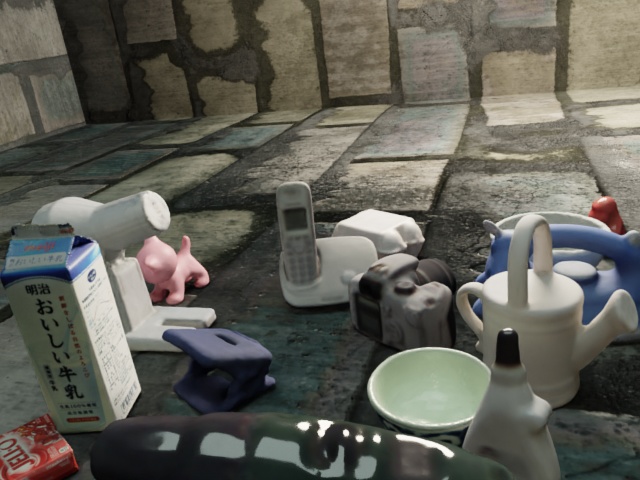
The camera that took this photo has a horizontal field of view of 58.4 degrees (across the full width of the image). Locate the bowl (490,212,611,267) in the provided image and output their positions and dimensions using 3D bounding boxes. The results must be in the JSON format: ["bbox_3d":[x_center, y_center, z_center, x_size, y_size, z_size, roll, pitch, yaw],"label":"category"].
[{"bbox_3d":[0.336,0.019,0.842,0.167,0.075,0.167,-6,21,3],"label":"bowl"}]

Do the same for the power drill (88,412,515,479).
[{"bbox_3d":[-0.003,0.190,0.330,0.229,0.209,0.075,-4,22,7],"label":"power drill"}]

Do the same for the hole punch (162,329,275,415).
[{"bbox_3d":[-0.117,0.135,0.666,0.101,0.091,0.108,-25,27,-38],"label":"hole punch"}]

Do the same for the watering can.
[{"bbox_3d":[0.226,0.067,0.590,0.172,0.194,0.101,0,23,18],"label":"watering can"}]

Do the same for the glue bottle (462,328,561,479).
[{"bbox_3d":[0.147,0.145,0.445,0.077,0.173,0.037,9,27,35],"label":"glue bottle"}]

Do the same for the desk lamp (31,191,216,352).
[{"bbox_3d":[-0.269,0.038,0.792,0.203,0.214,0.118,-1,22,14],"label":"desk lamp"}]

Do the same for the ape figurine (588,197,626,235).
[{"bbox_3d":[0.440,-0.023,0.893,0.076,0.092,0.077,-8,22,-3],"label":"ape figurine"}]

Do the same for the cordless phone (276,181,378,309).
[{"bbox_3d":[0.008,0.003,0.833,0.147,0.185,0.094,-7,22,0],"label":"cordless phone"}]

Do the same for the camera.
[{"bbox_3d":[0.125,0.069,0.746,0.137,0.101,0.142,-22,26,-34],"label":"camera"}]

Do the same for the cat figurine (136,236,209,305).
[{"bbox_3d":[-0.244,0.037,0.916,0.067,0.118,0.128,4,24,26],"label":"cat figurine"}]

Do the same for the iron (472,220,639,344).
[{"bbox_3d":[0.319,0.041,0.700,0.257,0.141,0.119,0,22,17],"label":"iron"}]

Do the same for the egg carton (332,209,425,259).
[{"bbox_3d":[0.098,-0.002,0.977,0.107,0.069,0.149,-25,28,-39],"label":"egg carton"}]
